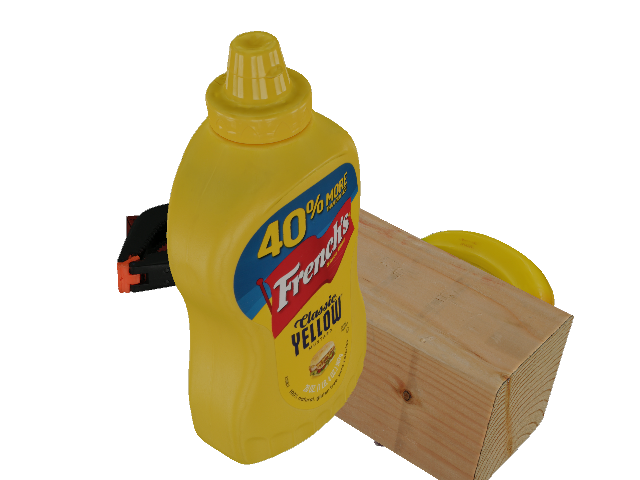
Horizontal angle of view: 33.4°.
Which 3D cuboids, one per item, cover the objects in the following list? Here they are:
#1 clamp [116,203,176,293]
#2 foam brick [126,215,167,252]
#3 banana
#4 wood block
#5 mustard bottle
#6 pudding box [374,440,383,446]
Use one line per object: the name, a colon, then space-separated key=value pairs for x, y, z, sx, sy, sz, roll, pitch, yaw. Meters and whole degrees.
clamp: x=-0.096 y=-0.018 z=0.898 sx=0.165 sy=0.036 sz=0.209 roll=31 pitch=43 yaw=35
foam brick: x=-0.160 y=0.004 z=1.113 sx=0.078 sy=0.051 sz=0.053 roll=-5 pitch=23 yaw=-18
banana: x=0.168 y=0.029 z=1.047 sx=0.069 sy=0.037 sz=0.198 roll=-37 pitch=37 yaw=-22
wood block: x=0.034 y=0.052 z=0.655 sx=0.206 sy=0.091 sz=0.090 roll=28 pitch=41 yaw=28
mustard bottle: x=-0.021 y=0.001 z=0.453 sx=0.058 sy=0.192 sz=0.096 roll=27 pitch=47 yaw=33
pudding box: x=0.102 y=0.123 z=0.866 sx=0.113 sy=0.090 sz=0.039 roll=3 pitch=19 yaw=1
